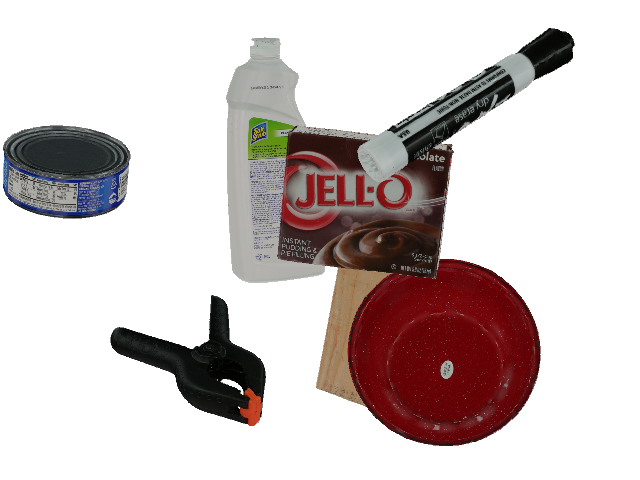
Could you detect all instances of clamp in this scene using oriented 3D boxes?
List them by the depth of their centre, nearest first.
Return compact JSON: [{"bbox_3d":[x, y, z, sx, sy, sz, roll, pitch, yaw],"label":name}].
[{"bbox_3d":[-0.098,0.106,0.975,0.120,0.039,0.172,-30,46,-34],"label":"clamp"}]

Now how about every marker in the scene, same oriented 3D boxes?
[{"bbox_3d":[0.070,-0.065,0.492,0.121,0.020,0.020,-33,11,-17],"label":"marker"}]

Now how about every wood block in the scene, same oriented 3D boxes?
[{"bbox_3d":[0.067,0.076,1.214,0.090,0.206,0.090,18,24,18],"label":"wood block"}]

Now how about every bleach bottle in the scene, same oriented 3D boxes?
[{"bbox_3d":[-0.048,-0.085,1.122,0.102,0.251,0.068,-7,16,-22],"label":"bleach bottle"}]

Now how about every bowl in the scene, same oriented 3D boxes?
[{"bbox_3d":[0.101,0.098,0.873,0.162,0.162,0.055,0,7,6],"label":"bowl"}]

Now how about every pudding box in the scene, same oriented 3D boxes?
[{"bbox_3d":[0.030,-0.027,0.730,0.113,0.090,0.039,6,17,4],"label":"pudding box"}]

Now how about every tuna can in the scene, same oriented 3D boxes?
[{"bbox_3d":[-0.176,-0.048,0.741,0.086,0.034,0.086,8,27,-4],"label":"tuna can"}]
